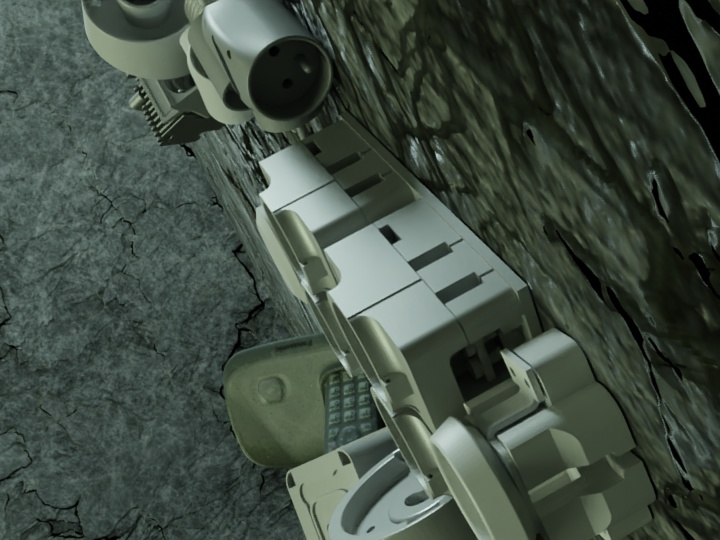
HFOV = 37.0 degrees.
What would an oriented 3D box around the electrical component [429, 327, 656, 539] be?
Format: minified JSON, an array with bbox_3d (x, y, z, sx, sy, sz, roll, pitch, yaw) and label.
[{"bbox_3d":[0.061,0.068,0.379,0.078,0.057,0.058,64,173,-19],"label":"electrical component"}]

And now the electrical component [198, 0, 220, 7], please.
[{"bbox_3d":[-0.070,-0.171,0.446,0.099,0.048,0.099,60,173,22],"label":"electrical component"}]

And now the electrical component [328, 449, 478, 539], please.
[{"bbox_3d":[0.045,0.132,0.562,0.060,0.108,0.108,57,174,-9],"label":"electrical component"}]

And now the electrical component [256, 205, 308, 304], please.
[{"bbox_3d":[-0.040,-0.020,0.794,0.080,0.051,0.080,60,173,13],"label":"electrical component"}]

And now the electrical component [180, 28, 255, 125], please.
[{"bbox_3d":[-0.100,-0.150,0.751,0.079,0.044,0.077,61,173,11],"label":"electrical component"}]

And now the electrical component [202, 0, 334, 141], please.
[{"bbox_3d":[-0.042,-0.097,0.544,0.077,0.043,0.079,54,170,49],"label":"electrical component"}]

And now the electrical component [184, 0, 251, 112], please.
[{"bbox_3d":[-0.081,-0.141,0.655,0.081,0.043,0.043,59,173,22],"label":"electrical component"}]

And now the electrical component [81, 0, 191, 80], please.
[{"bbox_3d":[-0.157,-0.193,0.805,0.099,0.099,0.064,60,166,18],"label":"electrical component"}]

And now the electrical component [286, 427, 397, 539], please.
[{"bbox_3d":[0.013,0.157,0.646,0.078,0.057,0.113,-33,75,49],"label":"electrical component"}]

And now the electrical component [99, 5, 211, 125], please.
[{"bbox_3d":[-0.150,-0.188,0.882,0.121,0.079,0.063,60,-165,15],"label":"electrical component"}]

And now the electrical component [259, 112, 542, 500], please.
[{"bbox_3d":[0.018,0.017,0.485,0.186,0.060,0.105,52,168,55],"label":"electrical component"}]
